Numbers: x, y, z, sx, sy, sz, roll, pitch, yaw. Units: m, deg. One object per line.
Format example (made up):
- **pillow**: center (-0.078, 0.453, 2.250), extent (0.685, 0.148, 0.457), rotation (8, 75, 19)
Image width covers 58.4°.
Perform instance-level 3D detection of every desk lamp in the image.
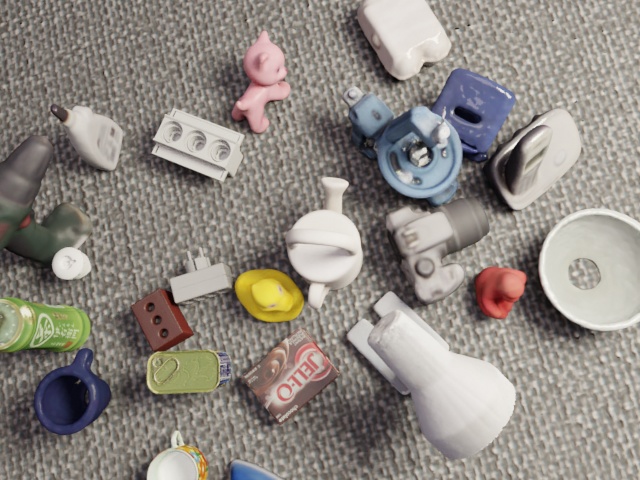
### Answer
- **desk lamp**: center (0.129, 0.162, 0.731), extent (0.203, 0.213, 0.118), rotation (43, 86, 11)

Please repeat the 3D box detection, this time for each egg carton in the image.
- **egg carton**: center (0.128, -0.326, 0.894), extent (0.107, 0.069, 0.150), rotation (-30, 79, -1)

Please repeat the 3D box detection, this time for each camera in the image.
- **camera**: center (0.176, 0.004, 0.814), extent (0.137, 0.101, 0.143), rotation (-24, 79, 0)

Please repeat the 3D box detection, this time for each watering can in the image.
- **watering can**: center (0.005, 0.003, 0.780), extent (0.101, 0.194, 0.173), rotation (-13, 79, 3)

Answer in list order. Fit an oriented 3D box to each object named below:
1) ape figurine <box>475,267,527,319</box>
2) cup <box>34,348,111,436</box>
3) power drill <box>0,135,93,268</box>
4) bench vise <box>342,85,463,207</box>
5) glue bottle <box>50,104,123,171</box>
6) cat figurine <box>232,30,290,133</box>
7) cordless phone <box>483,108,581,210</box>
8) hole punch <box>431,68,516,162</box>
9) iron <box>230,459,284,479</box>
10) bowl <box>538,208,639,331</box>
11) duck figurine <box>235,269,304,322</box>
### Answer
- **ape figurine**: center (0.257, 0.068, 0.800), extent (0.078, 0.092, 0.076), rotation (-31, 79, -1)
- **cup**: center (-0.338, 0.212, 0.820), extent (0.091, 0.095, 0.118), rotation (14, 81, 7)
- **power drill**: center (-0.417, -0.029, 0.812), extent (0.075, 0.208, 0.230), rotation (38, 85, 10)
- **bench vise**: center (0.105, -0.138, 0.785), extent (0.207, 0.220, 0.121), rotation (26, 83, 9)
- **glue bottle**: center (-0.348, -0.163, 0.849), extent (0.037, 0.173, 0.078), rotation (9, 80, 7)
- **cat figurine**: center (-0.093, -0.244, 0.872), extent (0.067, 0.118, 0.128), rotation (28, 83, 9)
- **cordless phone**: center (0.305, -0.127, 0.784), extent (0.147, 0.185, 0.094), rotation (-44, 79, -4)
- **hole punch**: center (0.221, -0.183, 0.849), extent (0.108, 0.091, 0.101), rotation (28, 83, 9)
- **iron**: center (-0.050, 0.403, 0.738), extent (0.118, 0.141, 0.258), rotation (-41, 79, -3)
- **bowl**: center (0.382, 0.045, 0.803), extent (0.167, 0.075, 0.167), rotation (-1, 80, 4)
- **duck figurine**: center (-0.078, 0.078, 0.828), extent (0.104, 0.086, 0.077), rotation (24, 82, 9)
